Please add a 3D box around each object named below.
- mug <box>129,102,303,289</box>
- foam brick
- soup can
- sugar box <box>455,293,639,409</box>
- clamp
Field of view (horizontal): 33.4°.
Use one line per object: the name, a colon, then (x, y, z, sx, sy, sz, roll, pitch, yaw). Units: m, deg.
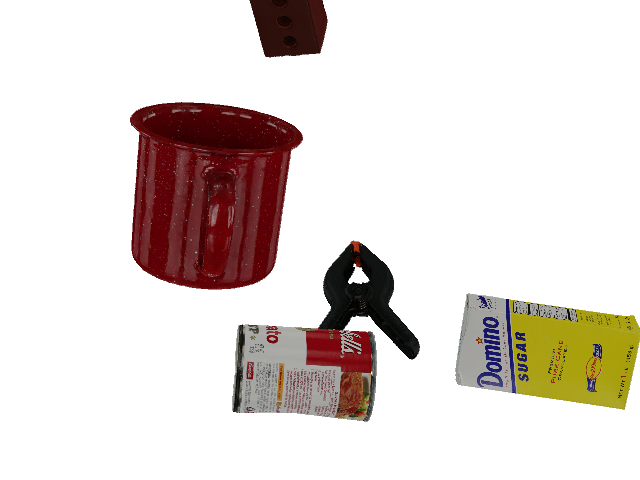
mug: (-0.058, -0.020, 0.577, 0.093, 0.081, 0.117, 3, 21, -14)
foam brick: (-0.028, -0.206, 0.932, 0.053, 0.051, 0.078, -2, -41, 13)
soup can: (-0.013, 0.099, 0.803, 0.102, 0.068, 0.068, 4, 0, -5)
sugar box: (0.233, 0.115, 1.105, 0.176, 0.093, 0.048, 6, 21, 4)
clamp: (0.053, 0.070, 1.173, 0.120, 0.171, 0.039, 6, -42, 5)
